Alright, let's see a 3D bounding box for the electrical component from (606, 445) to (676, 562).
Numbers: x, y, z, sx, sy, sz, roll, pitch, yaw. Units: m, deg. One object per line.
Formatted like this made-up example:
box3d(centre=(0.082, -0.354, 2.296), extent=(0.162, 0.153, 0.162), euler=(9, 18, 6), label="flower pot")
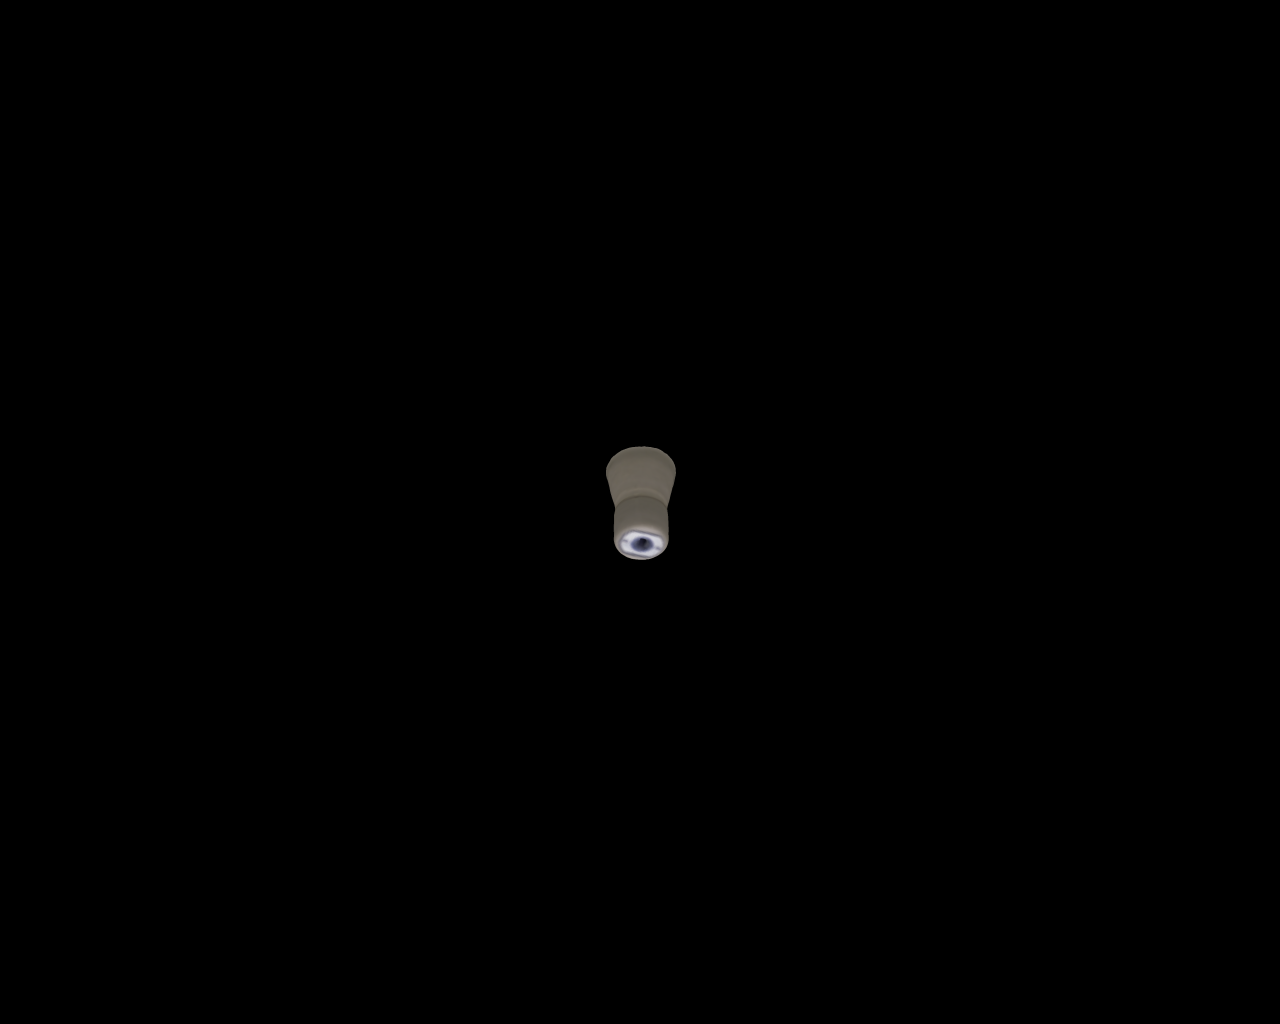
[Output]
box3d(centre=(0.001, -0.003, 0.650), extent=(0.044, 0.065, 0.044), euler=(0, -42, 0), label="electrical component")
